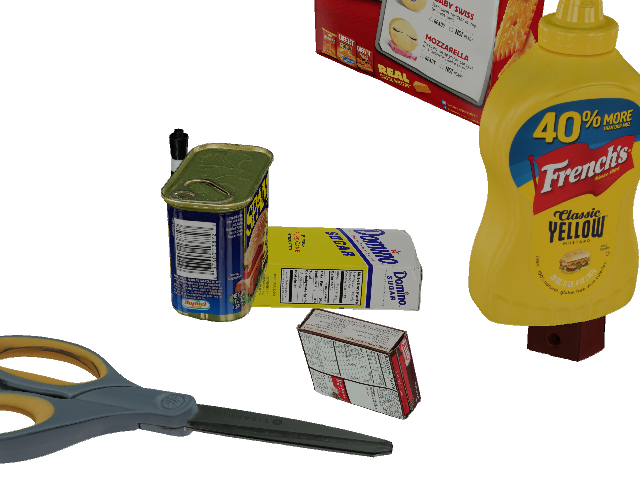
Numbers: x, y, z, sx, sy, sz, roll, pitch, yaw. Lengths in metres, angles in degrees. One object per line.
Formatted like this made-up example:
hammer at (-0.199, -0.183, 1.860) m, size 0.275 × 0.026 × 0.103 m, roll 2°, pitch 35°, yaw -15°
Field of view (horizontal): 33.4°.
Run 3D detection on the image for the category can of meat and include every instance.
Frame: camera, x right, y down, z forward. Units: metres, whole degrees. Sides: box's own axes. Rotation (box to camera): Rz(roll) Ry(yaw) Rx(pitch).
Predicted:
can of meat at (-0.065, -0.006, 0.697) m, size 0.057 × 0.084 × 0.102 m, roll 5°, pitch 26°, yaw 7°

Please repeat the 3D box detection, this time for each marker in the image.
marker at (-0.139, -0.054, 1.058) m, size 0.020 × 0.121 × 0.020 m, roll 2°, pitch 29°, yaw -1°

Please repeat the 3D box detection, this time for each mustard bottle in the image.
mustard bottle at (0.135, -0.048, 0.590) m, size 0.096 × 0.192 × 0.058 m, roll -5°, pitch 27°, yaw -9°

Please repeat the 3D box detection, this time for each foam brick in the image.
foam brick at (0.219, 0.060, 0.942) m, size 0.053 × 0.078 × 0.051 m, roll 11°, pitch 19°, yaw 39°

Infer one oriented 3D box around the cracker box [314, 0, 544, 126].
cracker box at (0.076, -0.206, 0.748) m, size 0.164 × 0.214 × 0.072 m, roll 29°, pitch 51°, yaw 28°

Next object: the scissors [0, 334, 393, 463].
scissors at (-0.080, 0.081, 0.453) m, size 0.202 × 0.016 × 0.096 m, roll 14°, pitch 28°, yaw 25°

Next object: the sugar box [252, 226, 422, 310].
sugar box at (-0.009, 0.021, 0.883) m, size 0.176 × 0.048 × 0.093 m, roll -1°, pitch 21°, yaw -3°

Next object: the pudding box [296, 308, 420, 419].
pudding box at (0.038, 0.120, 1.050) m, size 0.114 × 0.090 × 0.039 m, roll 11°, pitch 40°, yaw 32°
